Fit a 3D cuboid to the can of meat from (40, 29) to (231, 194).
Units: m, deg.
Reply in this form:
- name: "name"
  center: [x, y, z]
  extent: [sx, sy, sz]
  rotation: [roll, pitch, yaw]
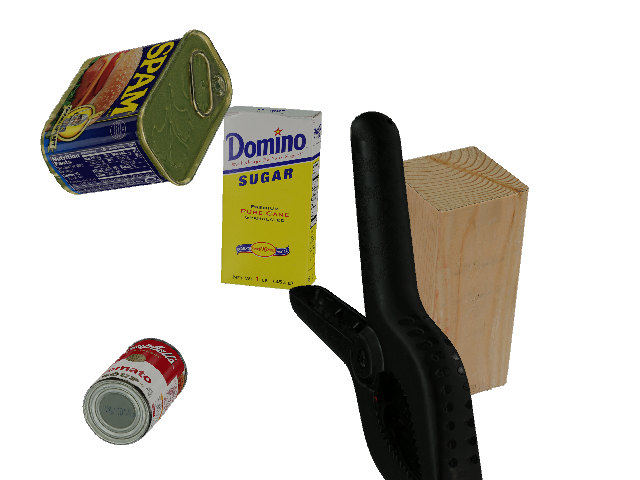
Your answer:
- name: "can of meat"
  center: [-0.114, -0.077, 0.657]
  extent: [0.084, 0.102, 0.057]
  rotation: [-6, -46, 29]

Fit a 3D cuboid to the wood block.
- name: "wood block"
  center: [0.115, 0.033, 0.947]
  extent: [0.090, 0.206, 0.091]
  rotation: [-14, 34, -21]

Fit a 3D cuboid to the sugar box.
- name: "sugar box"
  center: [-0.050, -0.042, 1.062]
  extent: [0.093, 0.176, 0.048]
  rotation: [4, 16, 11]

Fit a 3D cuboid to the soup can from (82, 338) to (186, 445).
- name: "soup can"
  center: [-0.175, 0.142, 1.010]
  extent: [0.068, 0.068, 0.102]
  rotation: [0, 16, 12]

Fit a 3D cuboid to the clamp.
- name: "clamp"
  center: [0.037, 0.049, 0.549]
  extent: [0.036, 0.165, 0.210]
  rotation: [-6, 47, -21]
